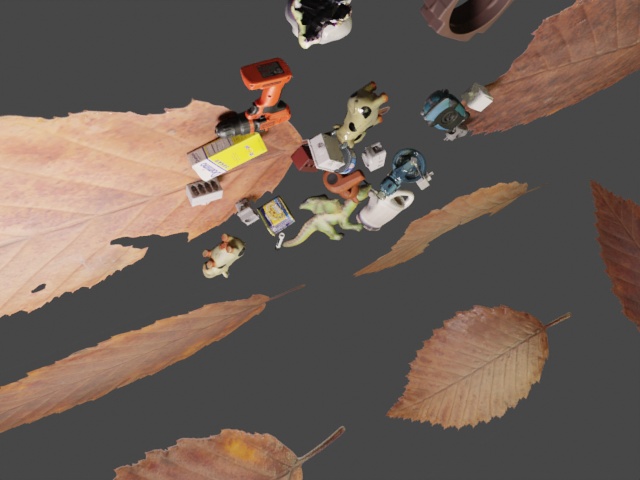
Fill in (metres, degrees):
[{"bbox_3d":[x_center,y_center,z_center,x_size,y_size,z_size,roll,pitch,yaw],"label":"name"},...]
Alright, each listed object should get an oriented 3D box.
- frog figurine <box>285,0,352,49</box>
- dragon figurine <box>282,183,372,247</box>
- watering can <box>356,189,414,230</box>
[{"bbox_3d":[0.008,-0.434,0.970,0.135,0.122,0.163,-51,-172,30],"label":"frog figurine"},{"bbox_3d":[0.006,-0.092,1.835,0.408,0.125,0.238,-23,144,11],"label":"dragon figurine"},{"bbox_3d":[0.228,-0.130,2.000,0.348,0.105,0.221,-1,147,-50],"label":"watering can"}]
